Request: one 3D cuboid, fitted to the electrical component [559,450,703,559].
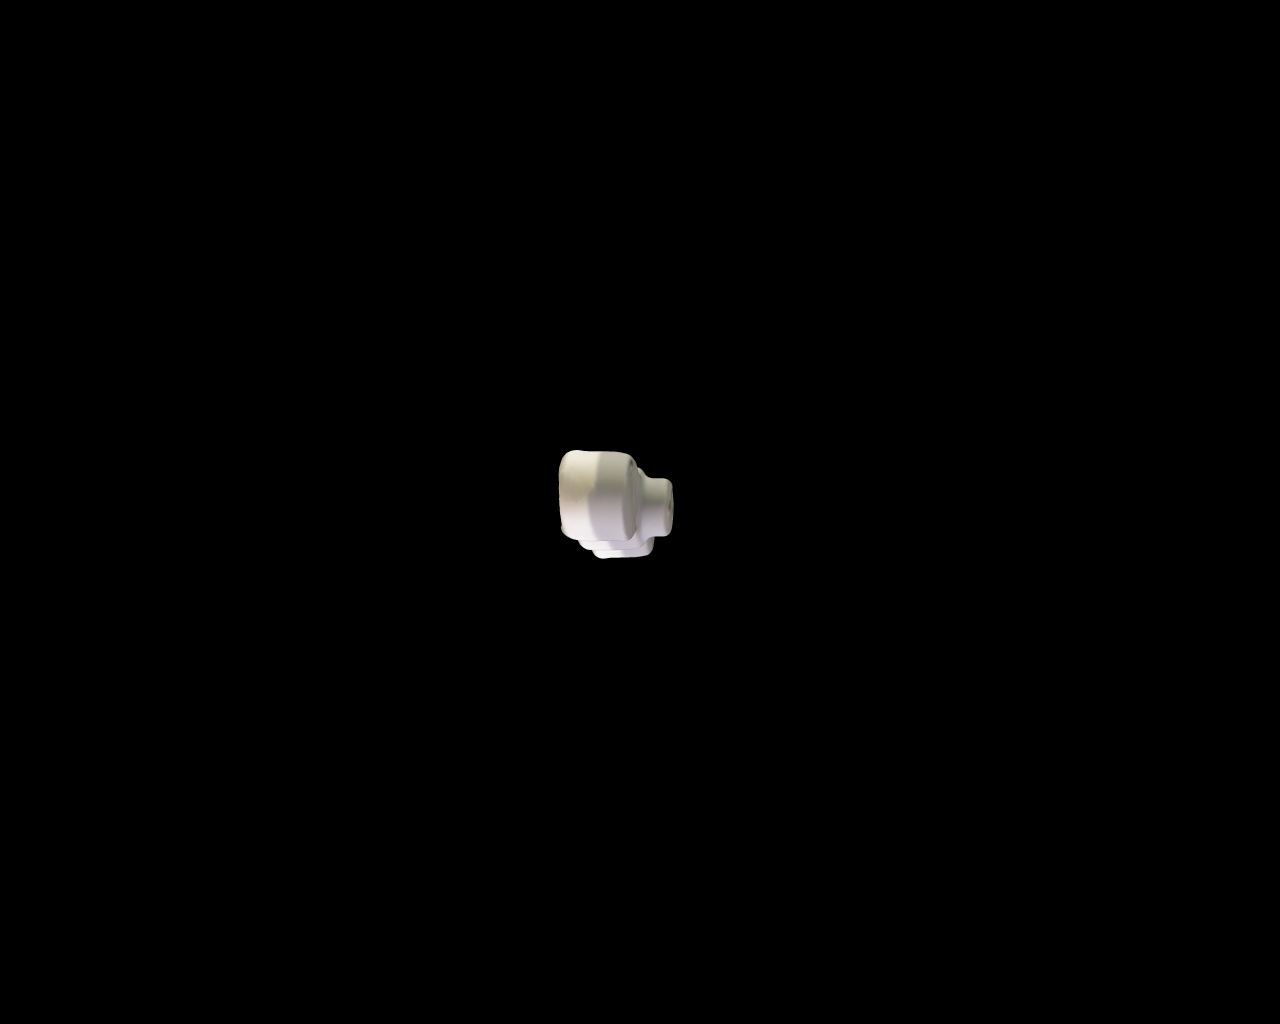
[{"bbox_3d":[0.001,-0.003,0.650,0.074,0.052,0.138,-1,-9,7],"label":"electrical component"}]
